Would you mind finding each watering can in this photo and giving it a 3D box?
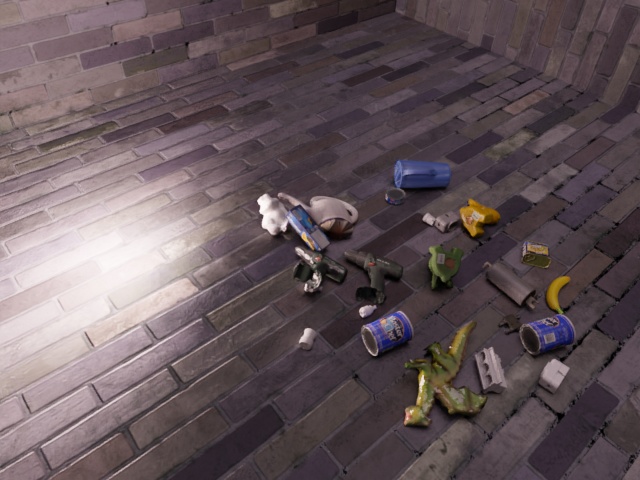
[{"bbox_3d":[0.006,-0.106,2.102,0.229,0.347,0.102,-109,-147,-46],"label":"watering can"}]

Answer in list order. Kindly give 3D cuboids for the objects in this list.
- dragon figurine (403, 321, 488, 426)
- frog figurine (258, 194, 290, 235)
[{"bbox_3d":[0.406,0.427,1.585,0.246,0.414,0.119,52,-23,28],"label":"dragon figurine"},{"bbox_3d":[-0.192,-0.101,2.078,0.159,0.140,0.120,34,-28,-2],"label":"frog figurine"}]
